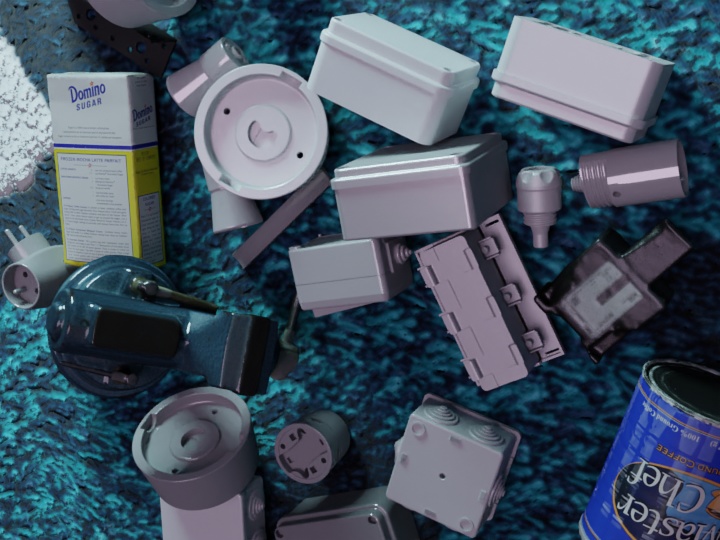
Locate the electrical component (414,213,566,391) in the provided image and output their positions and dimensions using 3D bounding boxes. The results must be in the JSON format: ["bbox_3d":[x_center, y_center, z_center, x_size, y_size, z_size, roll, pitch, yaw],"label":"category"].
[{"bbox_3d":[0.097,0.028,0.846,0.079,0.063,0.121,-24,92,27],"label":"electrical component"}]

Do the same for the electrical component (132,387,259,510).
[{"bbox_3d":[-0.143,0.165,0.964,0.108,0.108,0.060,6,134,23],"label":"electrical component"}]

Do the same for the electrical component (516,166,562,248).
[{"bbox_3d":[0.138,-0.048,0.825,0.035,0.035,0.061,2,106,23],"label":"electrical component"}]

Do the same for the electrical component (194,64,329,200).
[{"bbox_3d":[-0.076,-0.110,0.884,0.108,0.060,0.108,0,91,6],"label":"electrical component"}]

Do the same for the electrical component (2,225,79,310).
[{"bbox_3d":[-0.302,-0.008,1.006,0.044,0.077,0.079,-39,86,27],"label":"electrical component"}]

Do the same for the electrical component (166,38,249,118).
[{"bbox_3d":[-0.126,-0.165,0.909,0.065,0.044,0.044,-35,88,22],"label":"electrical component"}]

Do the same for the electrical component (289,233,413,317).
[{"bbox_3d":[0.000,0.000,0.883,0.096,0.062,0.061,-7,100,25],"label":"electrical component"}]

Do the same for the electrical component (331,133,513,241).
[{"bbox_3d":[0.050,-0.064,0.819,0.109,0.109,0.056,-4,104,25],"label":"electrical component"}]

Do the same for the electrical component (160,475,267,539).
[{"bbox_3d":[-0.136,0.234,1.009,0.100,0.048,0.099,4,105,23],"label":"electrical component"}]

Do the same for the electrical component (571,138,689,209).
[{"bbox_3d":[0.196,-0.069,0.789,0.081,0.043,0.043,-7,100,26],"label":"electrical component"}]

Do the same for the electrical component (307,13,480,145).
[{"bbox_3d":[0.027,-0.149,0.825,0.113,0.078,0.057,28,115,15],"label":"electrical component"}]

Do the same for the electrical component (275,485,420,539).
[{"bbox_3d":[-0.010,0.242,0.951,0.113,0.057,0.078,-15,97,26],"label":"electrical component"}]

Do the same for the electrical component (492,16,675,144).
[{"bbox_3d":[0.159,-0.137,0.769,0.113,0.078,0.057,23,109,17],"label":"electrical component"}]

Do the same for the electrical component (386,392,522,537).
[{"bbox_3d":[0.076,0.163,0.897,0.100,0.048,0.099,22,111,18],"label":"electrical component"}]

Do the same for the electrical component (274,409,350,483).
[{"bbox_3d":[-0.040,0.153,0.947,0.055,0.047,0.055,6,105,22],"label":"electrical component"}]

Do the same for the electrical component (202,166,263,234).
[{"bbox_3d":[-0.113,-0.068,0.928,0.044,0.044,0.065,-13,93,26],"label":"electrical component"}]

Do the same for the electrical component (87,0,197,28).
[{"bbox_3d":[-0.189,-0.251,0.881,0.060,0.108,0.108,-13,98,32],"label":"electrical component"}]
